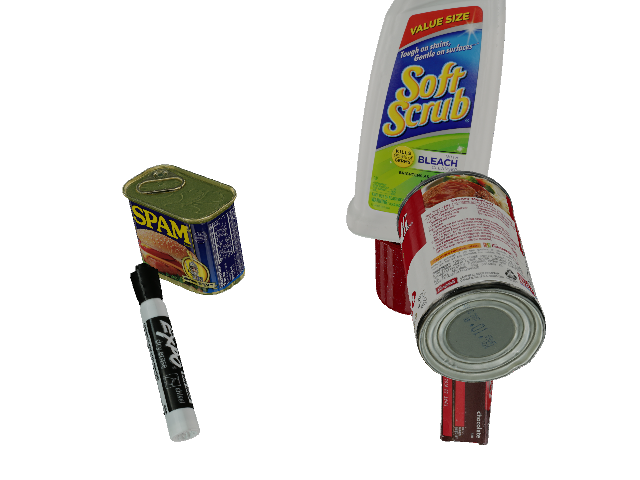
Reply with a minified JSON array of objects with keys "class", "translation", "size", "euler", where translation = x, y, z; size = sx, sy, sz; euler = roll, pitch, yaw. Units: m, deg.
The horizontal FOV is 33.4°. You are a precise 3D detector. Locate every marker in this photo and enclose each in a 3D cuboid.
[{"class":"marker","translation":[-0.100,0.069,0.681],"size":[0.020,0.121,0.020],"euler":[-15,-26,-8]}]

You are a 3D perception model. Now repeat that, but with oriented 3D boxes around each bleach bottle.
[{"class":"bleach bottle","translation":[0.076,-0.122,0.751],"size":[0.102,0.251,0.068],"euler":[8,26,11]}]

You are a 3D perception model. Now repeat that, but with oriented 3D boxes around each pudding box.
[{"class":"pudding box","translation":[0.111,0.084,0.793],"size":[0.039,0.090,0.113],"euler":[2,22,9]}]

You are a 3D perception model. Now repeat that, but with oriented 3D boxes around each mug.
[{"class":"mug","translation":[0.096,0.023,1.001],"size":[0.093,0.081,0.117],"euler":[-10,34,-11]}]

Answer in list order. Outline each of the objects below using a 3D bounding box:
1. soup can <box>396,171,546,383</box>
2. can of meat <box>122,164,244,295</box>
[{"class":"soup can","translation":[0.080,0.018,0.577],"size":[0.068,0.068,0.102],"euler":[0,37,-3]},{"class":"can of meat","translation":[-0.116,-0.008,0.918],"size":[0.102,0.084,0.057],"euler":[21,43,34]}]
